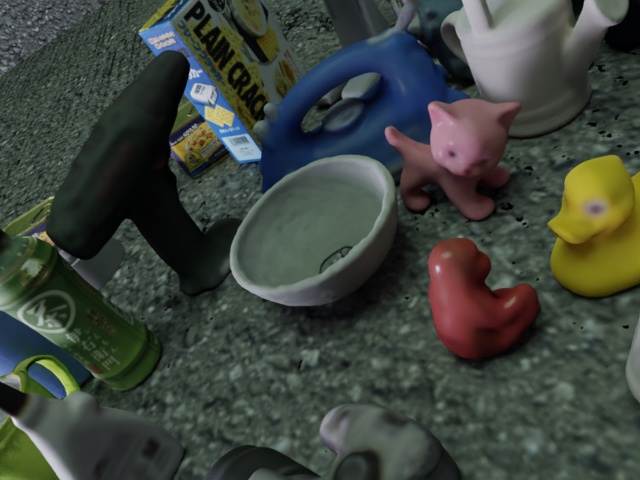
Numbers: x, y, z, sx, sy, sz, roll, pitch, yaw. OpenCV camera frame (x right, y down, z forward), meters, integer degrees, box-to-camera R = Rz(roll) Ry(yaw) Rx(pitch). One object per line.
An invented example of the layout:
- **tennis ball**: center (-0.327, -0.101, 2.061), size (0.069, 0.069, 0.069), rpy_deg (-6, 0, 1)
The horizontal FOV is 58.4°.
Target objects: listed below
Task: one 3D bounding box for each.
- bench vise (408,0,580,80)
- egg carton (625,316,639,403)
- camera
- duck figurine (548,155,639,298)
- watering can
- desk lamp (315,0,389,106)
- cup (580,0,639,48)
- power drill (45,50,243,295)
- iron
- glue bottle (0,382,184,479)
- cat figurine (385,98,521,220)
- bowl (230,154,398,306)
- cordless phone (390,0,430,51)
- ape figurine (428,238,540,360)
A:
- **bench vise**: center (0.171, -0.290, 0.595), size (0.207, 0.220, 0.121), rpy_deg (-41, 38, -7)
- **egg carton**: center (0.239, 0.039, 0.316), size (0.107, 0.070, 0.150), rpy_deg (5, 53, 41)
- **camera**: center (-0.009, 0.161, 0.352), size (0.136, 0.101, 0.143), rpy_deg (11, 57, 44)
- **duck figurine**: center (0.200, -0.022, 0.397), size (0.104, 0.086, 0.077), rpy_deg (-40, 37, -5)
- **watering can**: center (0.180, -0.197, 0.510), size (0.172, 0.195, 0.101), rpy_deg (-4, 48, 35)
- **desk lamp**: center (0.029, -0.321, 0.743), size (0.117, 0.214, 0.203), rpy_deg (5, 53, 41)
- **cup**: center (0.293, -0.225, 0.534), size (0.091, 0.095, 0.117), rpy_deg (-20, 40, 20)
- **power drill**: center (-0.163, -0.052, 0.609), size (0.075, 0.209, 0.230), rpy_deg (9, 56, 43)
- **iron**: center (0.019, -0.125, 0.601), size (0.258, 0.142, 0.118), rpy_deg (-29, 38, 9)
- **glue bottle**: center (-0.180, 0.152, 0.434), size (0.037, 0.174, 0.078), rpy_deg (1, 51, 38)
- **cat figurine**: center (0.113, -0.081, 0.501), size (0.127, 0.118, 0.067), rpy_deg (10, 56, 43)
- **bowl**: center (0.005, 0.002, 0.532), size (0.167, 0.075, 0.167), rpy_deg (-21, 40, 19)
- **cordless phone**: center (0.144, -0.345, 0.702), size (0.147, 0.186, 0.094), rpy_deg (-33, 37, 3)
- **ape figurine**: center (0.106, 0.035, 0.404), size (0.076, 0.092, 0.077), rpy_deg (-40, 38, -5)
